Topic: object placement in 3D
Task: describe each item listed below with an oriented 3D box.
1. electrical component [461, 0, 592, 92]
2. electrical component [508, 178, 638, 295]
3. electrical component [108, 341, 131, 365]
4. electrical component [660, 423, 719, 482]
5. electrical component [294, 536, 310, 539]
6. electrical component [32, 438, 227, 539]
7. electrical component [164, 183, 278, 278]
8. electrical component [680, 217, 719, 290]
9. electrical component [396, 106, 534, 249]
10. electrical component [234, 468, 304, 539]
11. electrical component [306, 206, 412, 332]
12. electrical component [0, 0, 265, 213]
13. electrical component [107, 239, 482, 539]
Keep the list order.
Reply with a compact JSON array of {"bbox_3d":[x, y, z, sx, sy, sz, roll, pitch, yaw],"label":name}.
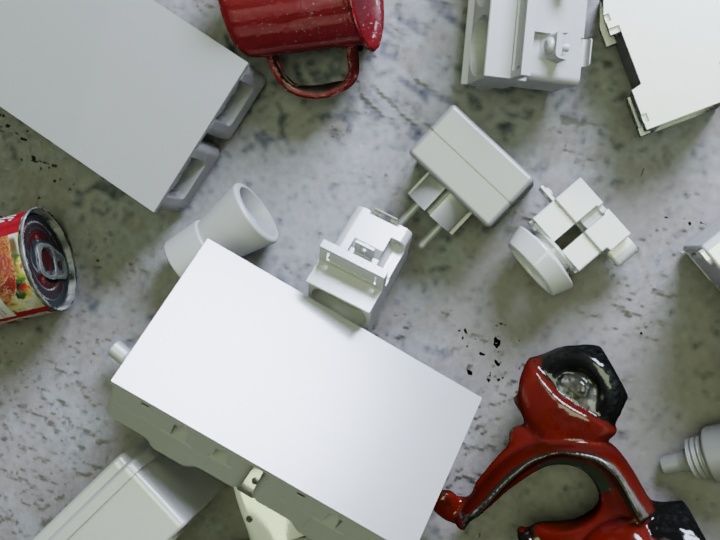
[{"bbox_3d":[0.101,-0.168,0.631,0.063,0.079,0.121,5,92,-13],"label":"electrical component"},{"bbox_3d":[0.122,-0.018,0.641,0.055,0.048,0.066,-41,85,0],"label":"electrical component"},{"bbox_3d":[-0.135,0.068,0.690,0.061,0.035,0.035,38,96,9],"label":"electrical component"},{"bbox_3d":[0.208,0.109,0.635,0.061,0.035,0.035,-20,88,29],"label":"electrical component"},{"bbox_3d":[-0.032,0.223,0.665,0.109,0.056,0.108,-8,90,9],"label":"electrical component"},{"bbox_3d":[-0.144,0.155,0.656,0.109,0.109,0.056,-44,87,8],"label":"electrical component"},{"bbox_3d":[-0.090,-0.019,0.679,0.065,0.044,0.044,-33,86,14],"label":"electrical component"},{"bbox_3d":[0.227,-0.007,0.597,0.061,0.096,0.061,-40,85,8],"label":"electrical component"},{"bbox_3d":[0.055,-0.047,0.650,0.066,0.047,0.076,44,97,6],"label":"electrical component"},{"bbox_3d":[-0.038,0.124,0.670,0.079,0.043,0.077,-15,85,0],"label":"electrical component"},{"bbox_3d":[0.000,0.000,0.647,0.042,0.081,0.063,26,67,8],"label":"electrical component"},{"bbox_3d":[-0.166,-0.130,0.678,0.186,0.060,0.105,34,96,7],"label":"electrical component"},{"bbox_3d":[-0.039,0.080,0.626,0.186,0.060,0.105,30,57,-1],"label":"electrical component"}]
